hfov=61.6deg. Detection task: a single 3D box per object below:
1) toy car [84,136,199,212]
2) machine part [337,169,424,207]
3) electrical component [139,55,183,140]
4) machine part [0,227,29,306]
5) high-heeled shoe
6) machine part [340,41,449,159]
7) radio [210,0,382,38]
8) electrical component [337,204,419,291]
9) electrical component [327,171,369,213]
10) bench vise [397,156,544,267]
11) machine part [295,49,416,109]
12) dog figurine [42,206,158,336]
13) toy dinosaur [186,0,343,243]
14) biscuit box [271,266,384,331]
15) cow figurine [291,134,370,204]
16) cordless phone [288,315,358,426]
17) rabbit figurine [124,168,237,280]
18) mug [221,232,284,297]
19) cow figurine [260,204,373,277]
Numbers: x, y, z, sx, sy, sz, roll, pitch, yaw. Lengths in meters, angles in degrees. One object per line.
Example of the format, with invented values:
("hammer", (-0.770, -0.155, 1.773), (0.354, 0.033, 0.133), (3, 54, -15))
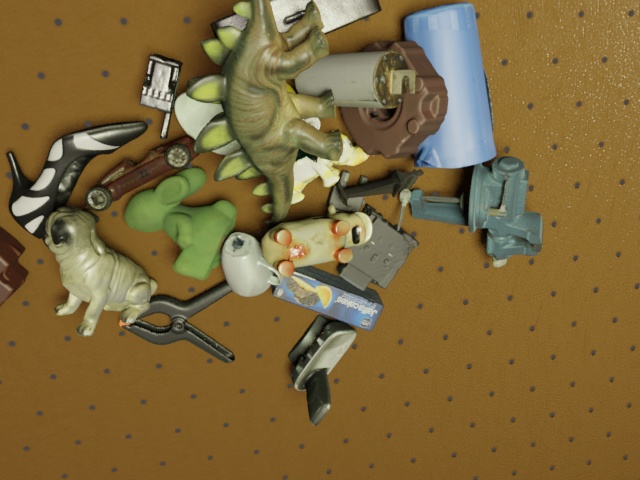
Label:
("toy car", (-0.281, -0.106, 0.839), (0.202, 0.089, 0.053), (-26, 110, 2))
("machine part", (0.097, -0.088, 0.894), (0.139, 0.084, 0.039), (-13, 86, -10))
("electrical component", (-0.243, -0.217, 0.815), (0.048, 0.075, 0.119), (14, 109, -14))
("machine part", (-0.594, 0.048, 0.843), (0.201, 0.087, 0.201), (-43, 112, 6))
("high-heeled shoe", (-0.369, -0.092, 0.832), (0.249, 0.086, 0.145), (-14, 109, 4))
("machine part", (0.106, -0.212, 0.819), (0.056, 0.180, 0.179), (-15, 115, -40))
("radio", (-0.039, -0.321, 0.780), (0.230, 0.131, 0.073), (-22, 111, -2))
("electrical component", (0.092, 0.022, 0.962), (0.115, 0.058, 0.134), (32, 101, -16))
("electrical component", (0.047, -0.072, 0.940), (0.063, 0.021, 0.094), (14, 105, -14))
("bench vise", (0.259, -0.049, 0.926), (0.241, 0.129, 0.223), (6, 146, 20))
("machine part", (0.043, -0.233, 0.783), (0.079, 0.243, 0.079), (-12, 110, -39))
("dog figurine", (-0.337, 0.031, 0.848), (0.121, 0.172, 0.190), (20, 116, 25))
("toy dinosaur", (-0.072, -0.159, 0.738), (0.199, 0.105, 0.470), (-7, 135, 3))
("biscuit box", (0.014, 0.098, 0.972), (0.202, 0.063, 0.059), (21, 106, -15))
("cow figurine", (-0.005, -0.135, 0.886), (0.167, 0.068, 0.098), (-29, 106, 3))
("cordless phone", (0.010, 0.229, 0.953), (0.088, 0.184, 0.146), (34, 101, -14))
("rabbit figurine", (-0.230, -0.034, 0.860), (0.170, 0.121, 0.159), (23, 111, -1))
("mug", (-0.115, 0.040, 0.888), (0.110, 0.107, 0.081), (21, 63, 20))
("cow figurine", (-0.002, -0.003, 0.855), (0.195, 0.127, 0.085), (-13, 105, -25))
